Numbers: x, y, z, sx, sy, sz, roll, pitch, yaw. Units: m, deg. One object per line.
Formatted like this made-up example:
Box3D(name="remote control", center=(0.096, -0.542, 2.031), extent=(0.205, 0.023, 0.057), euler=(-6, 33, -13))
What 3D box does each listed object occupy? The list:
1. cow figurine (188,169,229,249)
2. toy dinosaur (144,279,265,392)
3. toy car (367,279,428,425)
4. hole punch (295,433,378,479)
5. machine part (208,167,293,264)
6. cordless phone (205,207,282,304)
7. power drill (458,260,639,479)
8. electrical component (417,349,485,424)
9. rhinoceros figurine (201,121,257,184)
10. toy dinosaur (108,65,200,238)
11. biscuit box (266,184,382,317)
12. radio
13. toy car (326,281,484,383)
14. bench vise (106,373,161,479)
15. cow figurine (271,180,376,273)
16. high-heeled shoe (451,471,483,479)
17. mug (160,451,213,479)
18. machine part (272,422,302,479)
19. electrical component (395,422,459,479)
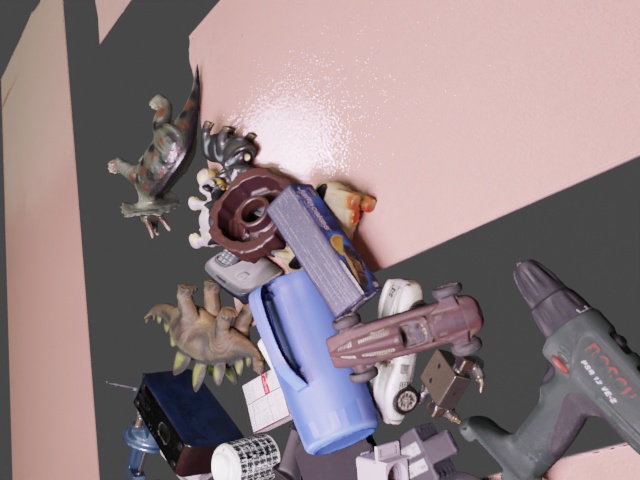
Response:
Box3D(name="cow figurine", center=(-0.215, -0.067, 1.097), extent=(0.098, 0.068, 0.167), euler=(-4, 86, 39))
Box3D(name="toy dinosaur", center=(-0.244, 0.183, 1.076), extent=(0.472, 0.105, 0.198), euler=(20, 103, 49))
Box3D(name="toy car", center=(0.106, 0.154, 0.747), extent=(0.073, 0.056, 0.201), euler=(-165, 85, -70))
Box3D(name="hole punch", center=(0.039, 0.339, 0.799), extent=(0.116, 0.092, 0.142), euler=(-25, 58, 5))
Box3D(name="machine part", center=(-0.112, -0.044, 0.956), extent=(0.179, 0.056, 0.179), euler=(-13, 56, 20))
Box3D(name="cordless phone", center=(-0.115, 0.019, 0.991), extent=(0.147, 0.088, 0.184), euler=(29, 88, 43))
Box3D(name="power drill", center=(0.254, 0.165, 0.606), extent=(0.207, 0.086, 0.232), euler=(-52, 55, 16))
Box3D(name="electrical component", center=(0.172, 0.190, 0.705), extent=(0.102, 0.045, 0.078), euler=(-67, 19, 12))
Box3D(name="rhinoceros figurine", center=(-0.180, -0.170, 1.071), extent=(0.191, 0.073, 0.112), euler=(34, 108, 42))
Box3D(name="toy dinosaur", center=(-0.347, -0.186, 1.217), extent=(0.192, 0.131, 0.404), euler=(45, 112, 24))
Box3D(name="biscuit box", center=(0.004, 0.010, 0.783), extent=(0.063, 0.059, 0.203), euler=(-44, 69, 29))
Box3D(name="radio", center=(-0.261, 0.350, 1.051), extent=(0.230, 0.131, 0.073), euler=(35, 108, 41))
Box3D(name="toy car", center=(0.107, 0.119, 0.682), extent=(0.202, 0.053, 0.089), euler=(-17, 91, 7))
Box3D(name="bench vise", center=(-0.384, 0.422, 1.176), extent=(0.224, 0.128, 0.240), euler=(18, 93, 46))
Box3D(name="cow figurine", center=(-0.002, -0.003, 0.869), extent=(0.127, 0.085, 0.194), euler=(31, 109, 36))
Box3D(name="high-heeled shoe", center=(0.261, 0.308, 0.604), extent=(0.249, 0.086, 0.145), euler=(-25, 35, 22))
Box3D(name="mug", center=(-0.262, 0.442, 1.079), extent=(0.107, 0.080, 0.109), euler=(30, 105, 32))
Box3D(name="machine part", center=(-0.043, 0.368, 0.900), extent=(0.084, 0.039, 0.138), euler=(25, 104, 49))
Box3D(name="electrical component", center=(0.142, 0.285, 0.717), extent=(0.119, 0.047, 0.075), euler=(-47, 55, 30))
